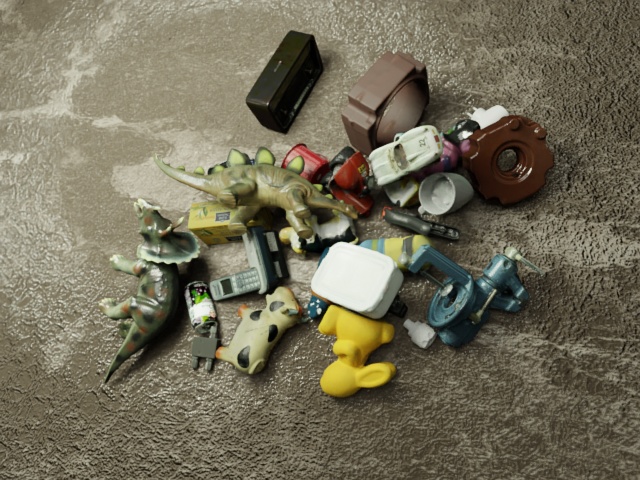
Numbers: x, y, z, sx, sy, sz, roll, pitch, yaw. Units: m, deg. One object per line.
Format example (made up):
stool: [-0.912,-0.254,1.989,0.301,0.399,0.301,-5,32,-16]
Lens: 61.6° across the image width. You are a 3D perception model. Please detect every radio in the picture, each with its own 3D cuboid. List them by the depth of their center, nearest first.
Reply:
radio: [-0.082,-0.386,1.328,0.073,0.131,0.229,24,75,24]

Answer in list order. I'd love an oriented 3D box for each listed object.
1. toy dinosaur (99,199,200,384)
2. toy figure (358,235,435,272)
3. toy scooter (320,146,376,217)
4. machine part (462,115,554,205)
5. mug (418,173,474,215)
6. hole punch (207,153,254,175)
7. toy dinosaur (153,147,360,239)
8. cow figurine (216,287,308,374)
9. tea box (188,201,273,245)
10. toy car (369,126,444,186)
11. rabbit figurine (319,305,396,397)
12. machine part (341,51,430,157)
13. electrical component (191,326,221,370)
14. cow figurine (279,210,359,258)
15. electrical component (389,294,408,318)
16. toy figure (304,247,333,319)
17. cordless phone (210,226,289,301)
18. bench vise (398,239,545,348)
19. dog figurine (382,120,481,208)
toy dinosaur: [-0.366,0.120,1.166,0.192,0.131,0.404,4,87,32]
toy figure: [0.144,0.034,1.092,0.180,0.089,0.082,-3,94,11]
toy scooter: [0.072,-0.115,1.152,0.075,0.184,0.135,-42,86,-21]
machine part: [0.378,-0.158,1.077,0.179,0.056,0.179,-1,108,-2]
mug: [0.256,-0.086,1.086,0.081,0.107,0.109,56,131,23]
hole punch: [-0.193,-0.136,1.284,0.142,0.092,0.115,-22,92,3]
toy dinosaur: [-0.145,-0.109,1.130,0.472,0.105,0.199,11,43,1]
cow figurine: [-0.111,0.183,1.105,0.127,0.085,0.195,19,70,29]
tea box: [-0.202,-0.043,1.227,0.170,0.098,0.068,-7,64,15]
toy car: [0.161,-0.160,1.043,0.056,0.202,0.073,-18,88,-32]
rabbit figurine: [0.068,0.225,1.034,0.162,0.122,0.173,23,88,15]
machine part: [0.149,-0.288,1.175,0.087,0.200,0.201,40,82,25]
electrical component: [-0.246,0.230,1.151,0.063,0.021,0.094,5,81,19]
cow figurine: [-0.003,-0.003,1.169,0.167,0.068,0.098,-18,69,9]
electrical component: [0.136,0.113,1.052,0.078,0.102,0.045,23,79,32]
toy figure: [0.014,0.092,1.115,0.058,0.064,0.154,16,92,-8]
cordless phone: [-0.173,0.055,1.176,0.184,0.088,0.146,-17,86,26]
bench vise: [0.257,0.076,0.986,0.240,0.129,0.223,33,110,-12]
dog figurine: [0.255,-0.169,1.152,0.219,0.191,0.109,-15,54,-29]
